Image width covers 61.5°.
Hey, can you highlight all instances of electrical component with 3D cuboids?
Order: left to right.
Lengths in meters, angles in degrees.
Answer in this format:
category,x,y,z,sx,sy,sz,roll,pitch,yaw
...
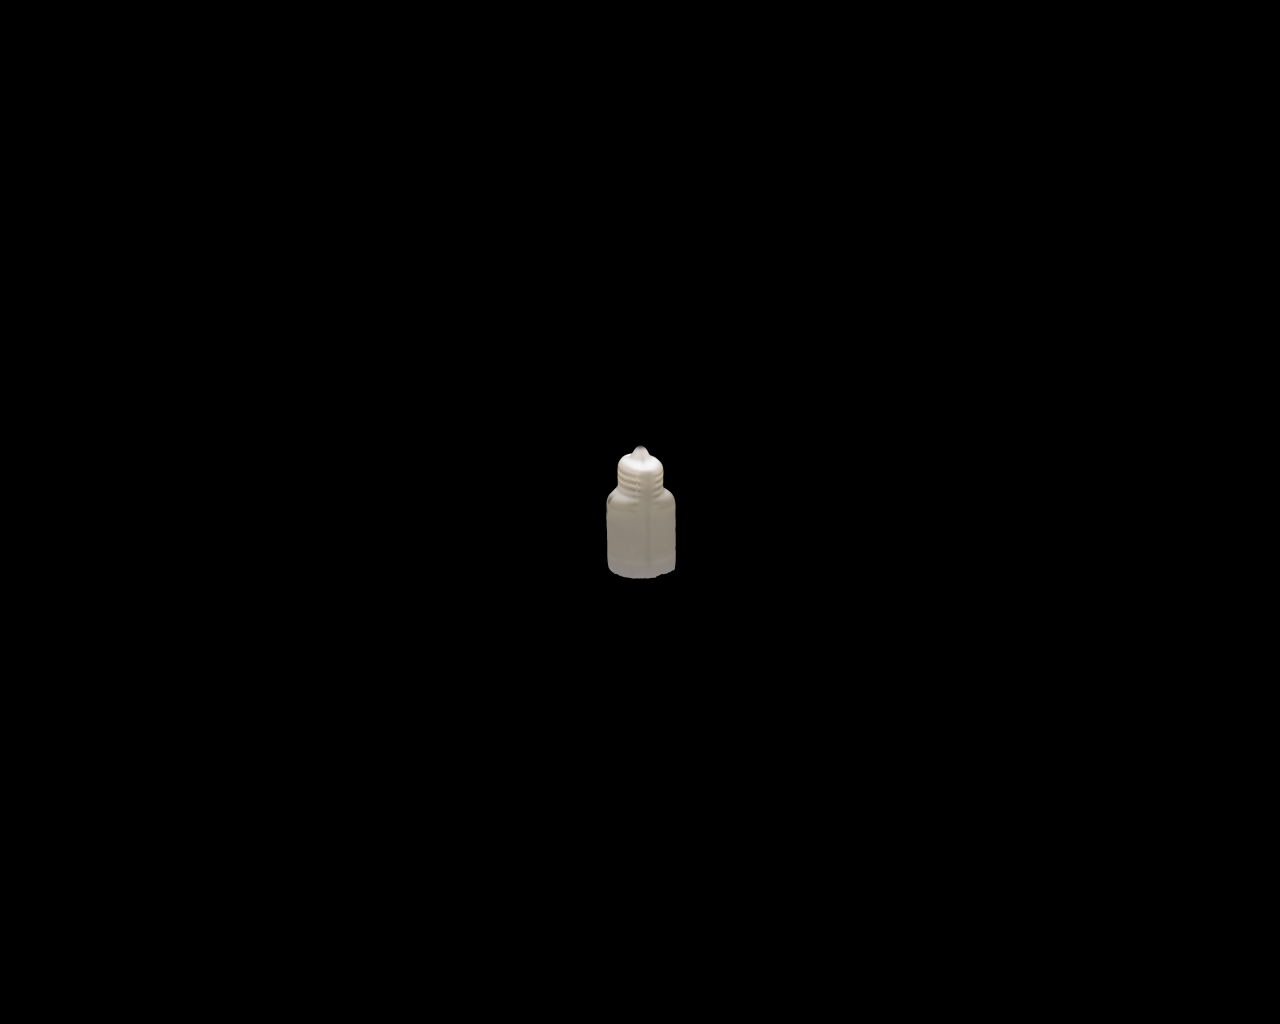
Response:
category,x,y,z,sx,sy,sz,roll,pitch,yaw
electrical component,0.001,-0.003,0.650,0.043,0.080,0.043,0,19,0
